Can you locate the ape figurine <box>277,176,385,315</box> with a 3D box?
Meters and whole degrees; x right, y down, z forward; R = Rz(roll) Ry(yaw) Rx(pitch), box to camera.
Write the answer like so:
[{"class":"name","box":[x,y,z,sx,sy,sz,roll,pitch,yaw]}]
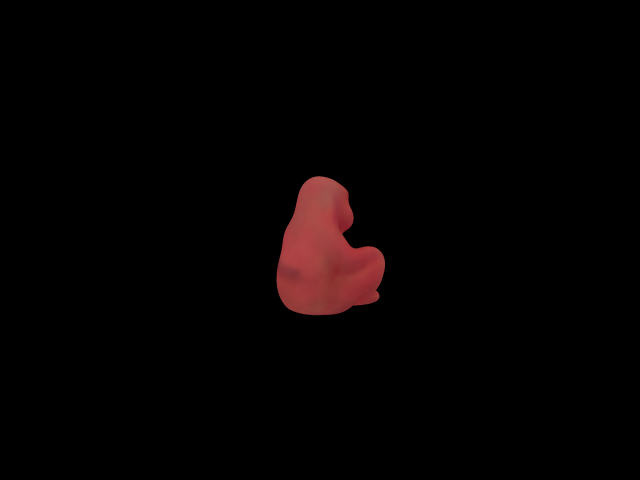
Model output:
[{"class":"ape figurine","box":[0.004,0.001,0.400,0.076,0.092,0.077,-10,18,-33]}]
